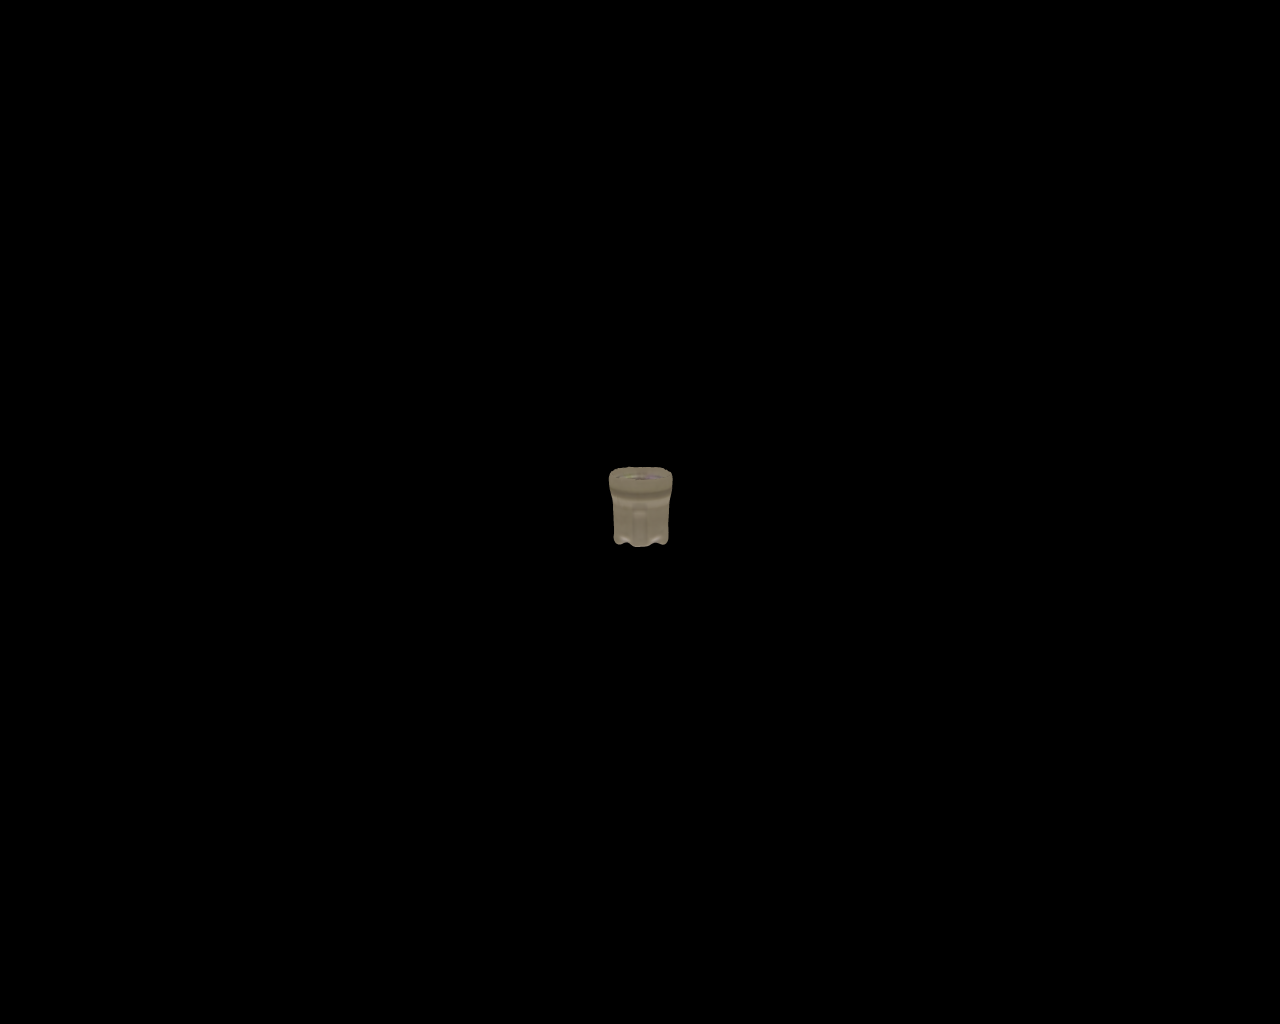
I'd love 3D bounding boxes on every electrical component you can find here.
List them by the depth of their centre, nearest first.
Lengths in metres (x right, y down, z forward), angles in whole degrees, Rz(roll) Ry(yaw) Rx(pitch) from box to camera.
[{"bbox_3d":[0.001,-0.003,0.650,0.040,0.046,0.040,0,16,0],"label":"electrical component"}]
